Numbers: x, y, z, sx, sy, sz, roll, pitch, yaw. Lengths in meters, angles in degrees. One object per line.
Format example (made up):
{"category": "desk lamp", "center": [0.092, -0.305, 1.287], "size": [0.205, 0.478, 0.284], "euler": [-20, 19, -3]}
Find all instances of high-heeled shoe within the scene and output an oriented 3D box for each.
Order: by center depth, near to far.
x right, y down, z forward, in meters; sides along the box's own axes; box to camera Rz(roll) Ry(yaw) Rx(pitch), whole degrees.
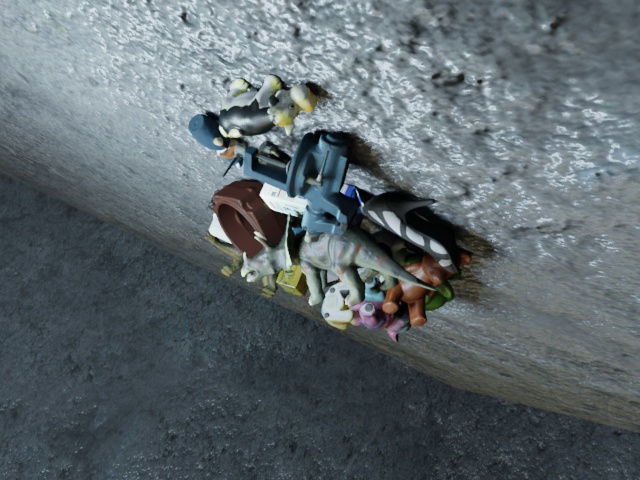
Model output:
{"category": "high-heeled shoe", "center": [0.189, -0.003, 1.091], "size": [0.145, 0.086, 0.248], "euler": [-9, 132, 26]}

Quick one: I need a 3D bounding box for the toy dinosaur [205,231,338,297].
{"category": "toy dinosaur", "center": [-0.139, 0.073, 1.660], "size": [0.471, 0.198, 0.105], "euler": [30, 163, -22]}

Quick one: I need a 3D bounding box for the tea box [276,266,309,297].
{"category": "tea box", "center": [-0.056, 0.071, 1.586], "size": [0.068, 0.169, 0.098], "euler": [17, 162, 22]}

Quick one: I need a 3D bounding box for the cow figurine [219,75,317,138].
{"category": "cow figurine", "center": [-0.087, -0.199, 0.835], "size": [0.168, 0.098, 0.068], "euler": [10, 154, 40]}

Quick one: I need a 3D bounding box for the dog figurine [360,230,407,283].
{"category": "dog figurine", "center": [0.158, 0.018, 1.209], "size": [0.172, 0.190, 0.121], "euler": [-14, 99, 41]}

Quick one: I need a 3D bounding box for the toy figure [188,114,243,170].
{"category": "toy figure", "center": [-0.200, -0.196, 1.088], "size": [0.058, 0.064, 0.154], "euler": [-26, 148, 20]}

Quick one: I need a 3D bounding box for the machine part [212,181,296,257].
{"category": "machine part", "center": [-0.164, -0.039, 1.310], "size": [0.202, 0.087, 0.200], "euler": [11, 133, 49]}

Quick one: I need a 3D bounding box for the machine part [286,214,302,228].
{"category": "machine part", "center": [-0.095, -0.065, 1.351], "size": [0.079, 0.079, 0.243], "euler": [32, 162, -30]}

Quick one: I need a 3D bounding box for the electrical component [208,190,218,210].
{"category": "electrical component", "center": [-0.245, -0.091, 1.521], "size": [0.115, 0.058, 0.134], "euler": [12, 162, 27]}

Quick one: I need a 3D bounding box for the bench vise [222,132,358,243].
{"category": "bench vise", "center": [-0.044, -0.106, 0.968], "size": [0.241, 0.129, 0.223], "euler": [20, 138, 10]}

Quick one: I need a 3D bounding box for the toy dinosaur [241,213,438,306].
{"category": "toy dinosaur", "center": [0.033, 0.029, 1.103], "size": [0.405, 0.131, 0.192], "euler": [-8, 112, 30]}

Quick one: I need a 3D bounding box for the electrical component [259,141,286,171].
{"category": "electrical component", "center": [-0.087, -0.158, 1.091], "size": [0.102, 0.045, 0.078], "euler": [34, -170, -27]}

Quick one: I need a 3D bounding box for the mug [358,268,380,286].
{"category": "mug", "center": [0.141, 0.070, 1.351], "size": [0.109, 0.107, 0.081], "euler": [32, -151, -56]}

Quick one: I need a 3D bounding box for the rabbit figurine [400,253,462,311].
{"category": "rabbit figurine", "center": [0.265, 0.105, 1.348], "size": [0.159, 0.121, 0.170], "euler": [8, 145, 33]}

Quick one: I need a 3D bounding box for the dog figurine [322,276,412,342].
{"category": "dog figurine", "center": [0.129, 0.185, 1.337], "size": [0.192, 0.108, 0.219], "euler": [-16, 144, 26]}

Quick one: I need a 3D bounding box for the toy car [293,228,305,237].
{"category": "toy car", "center": [-0.003, -0.004, 1.370], "size": [0.109, 0.103, 0.161], "euler": [26, 179, 39]}

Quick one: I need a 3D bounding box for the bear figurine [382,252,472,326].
{"category": "bear figurine", "center": [0.244, 0.093, 1.216], "size": [0.120, 0.132, 0.196], "euler": [28, 140, -19]}
